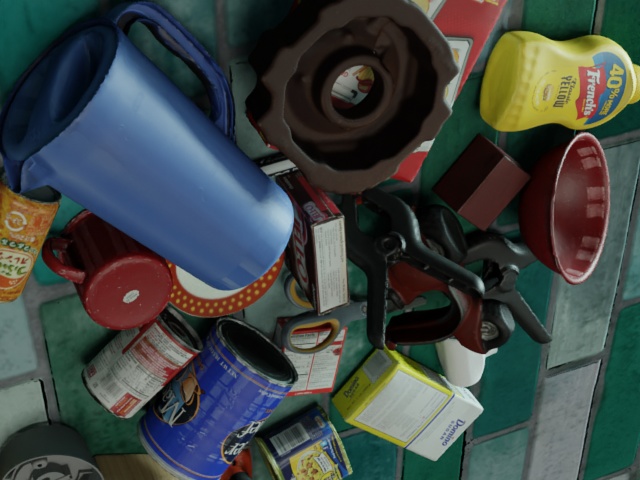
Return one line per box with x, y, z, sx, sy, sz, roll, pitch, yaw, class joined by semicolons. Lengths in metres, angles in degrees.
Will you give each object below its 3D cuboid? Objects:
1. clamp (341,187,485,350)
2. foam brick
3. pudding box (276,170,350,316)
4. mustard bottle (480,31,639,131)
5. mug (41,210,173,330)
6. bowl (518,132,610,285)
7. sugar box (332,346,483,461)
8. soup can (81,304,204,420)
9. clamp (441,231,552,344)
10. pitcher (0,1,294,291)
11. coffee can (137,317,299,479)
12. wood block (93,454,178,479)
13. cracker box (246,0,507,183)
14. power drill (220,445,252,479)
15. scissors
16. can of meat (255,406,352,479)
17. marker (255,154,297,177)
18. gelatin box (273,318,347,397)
0.078;0.011;1.024;0.120;0.171;0.039;-17;158;-10;clamp
0.167;-0.058;1.100;0.051;0.053;0.078;30;105;-39;foam brick
-0.007;0.001;1.023;0.039;0.090;0.113;-18;130;-14;pudding box
0.257;-0.158;1.074;0.191;0.058;0.096;-3;120;-27;mustard bottle
-0.190;0.024;0.948;0.117;0.082;0.093;16;113;-36;mug
0.254;-0.035;1.133;0.161;0.055;0.162;-11;104;-54;bowl
0.105;0.193;1.250;0.093;0.048;0.176;-49;134;10;sugar box
-0.172;0.116;1.032;0.102;0.069;0.068;-44;131;6;soup can
0.210;0.029;1.195;0.209;0.036;0.165;13;106;-30;clamp
-0.128;-0.068;0.882;0.149;0.145;0.242;-34;132;19;pitcher
-0.104;0.163;1.078;0.102;0.103;0.140;28;106;-39;coffee can
-0.174;0.320;1.083;0.090;0.206;0.091;7;118;-32;wood block
0.051;-0.171;0.947;0.163;0.072;0.214;11;117;-32;cracker box
-0.070;0.329;1.158;0.057;0.188;0.184;-12;125;-22;power drill
0.034;0.058;1.129;0.201;0.016;0.096;-24;102;-37;scissors
-0.017;0.247;1.215;0.084;0.057;0.102;-27;131;-11;can of meat
-0.048;-0.068;1.001;0.121;0.020;0.020;-17;128;-17;marker
-0.016;0.124;1.146;0.073;0.030;0.089;-2;120;-26;gelatin box
